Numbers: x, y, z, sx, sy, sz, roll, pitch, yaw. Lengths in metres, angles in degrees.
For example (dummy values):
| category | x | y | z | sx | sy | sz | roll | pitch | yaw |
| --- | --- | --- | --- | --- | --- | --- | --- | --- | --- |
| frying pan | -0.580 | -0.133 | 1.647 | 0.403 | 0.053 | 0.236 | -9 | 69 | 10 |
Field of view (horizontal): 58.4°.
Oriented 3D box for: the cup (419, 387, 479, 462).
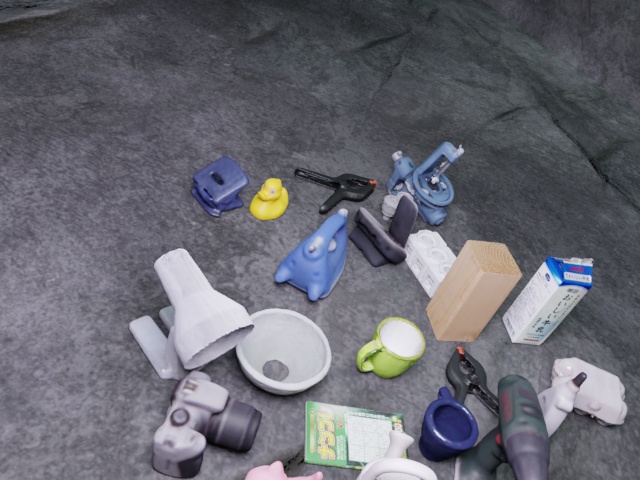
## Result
| category | x | y | z | sx | sy | sz | roll | pitch | yaw |
| --- | --- | --- | --- | --- | --- | --- | --- | --- | --- |
| cup | 0.203 | 0.317 | 0.964 | 0.092 | 0.095 | 0.117 | 11 | 41 | -12 |

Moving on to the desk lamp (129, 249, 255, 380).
| category | x | y | z | sx | sy | sz | roll | pitch | yaw |
| --- | --- | --- | --- | --- | --- | --- | --- | --- | --- |
| desk lamp | -0.210 | 0.130 | 0.903 | 0.118 | 0.213 | 0.202 | -22 | 56 | -39 |

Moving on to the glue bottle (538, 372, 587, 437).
| category | x | y | z | sx | sy | sz | roll | pitch | yaw |
| --- | --- | --- | --- | --- | --- | --- | --- | --- | --- |
| glue bottle | 0.427 | 0.292 | 1.028 | 0.037 | 0.173 | 0.078 | 20 | 40 | 0 |

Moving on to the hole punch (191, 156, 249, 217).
| category | x | y | z | sx | sy | sz | roll | pitch | yaw |
| --- | --- | --- | --- | --- | --- | --- | --- | --- | --- |
| hole punch | -0.223 | -0.122 | 1.274 | 0.101 | 0.091 | 0.108 | -21 | 55 | -39 |

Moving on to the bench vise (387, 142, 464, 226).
| category | x | y | z | sx | sy | sz | roll | pitch | yaw |
| --- | --- | --- | --- | --- | --- | --- | --- | --- | --- |
| bench vise | 0.259 | -0.169 | 1.433 | 0.207 | 0.220 | 0.122 | 33 | 42 | 15 |

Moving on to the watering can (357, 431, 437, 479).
| category | x | y | z | sx | sy | sz | roll | pitch | yaw |
| --- | --- | --- | --- | --- | --- | --- | --- | --- | --- |
| watering can | 0.095 | 0.352 | 0.802 | 0.101 | 0.194 | 0.172 | 7 | 42 | -16 |

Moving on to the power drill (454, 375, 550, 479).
| category | x | y | z | sx | sy | sz | roll | pitch | yaw |
| --- | --- | --- | --- | --- | --- | --- | --- | --- | --- |
| power drill | 0.287 | 0.334 | 0.893 | 0.075 | 0.208 | 0.230 | 21 | 40 | 0 |

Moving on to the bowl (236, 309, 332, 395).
| category | x | y | z | sx | sy | sz | roll | pitch | yaw |
| --- | --- | --- | --- | --- | --- | --- | --- | --- | --- |
| bowl | -0.069 | 0.204 | 0.989 | 0.167 | 0.075 | 0.167 | 12 | 41 | -10 |

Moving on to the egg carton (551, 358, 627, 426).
| category | x | y | z | sx | sy | sz | roll | pitch | yaw |
| --- | --- | --- | --- | --- | --- | --- | --- | --- | --- |
| egg carton | 0.534 | 0.303 | 1.143 | 0.150 | 0.069 | 0.107 | 24 | 40 | 4 |

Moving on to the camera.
| category | x | y | z | sx | sy | sz | roll | pitch | yaw |
| --- | --- | --- | --- | --- | --- | --- | --- | --- | --- |
| camera | -0.161 | 0.274 | 0.851 | 0.137 | 0.101 | 0.143 | 19 | 40 | -2 |

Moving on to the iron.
| category | x | y | z | sx | sy | sz | roll | pitch | yaw |
| --- | --- | --- | --- | --- | --- | --- | --- | --- | --- |
| iron | 0.011 | 0.004 | 1.194 | 0.118 | 0.141 | 0.259 | 27 | 40 | 8 |

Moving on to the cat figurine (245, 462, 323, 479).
| category | x | y | z | sx | sy | sz | roll | pitch | yaw |
| --- | --- | --- | --- | --- | --- | --- | --- | --- | --- |
| cat figurine | -0.056 | 0.348 | 0.800 | 0.128 | 0.118 | 0.067 | 0 | 44 | -23 |

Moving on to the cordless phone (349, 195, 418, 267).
| category | x | y | z | sx | sy | sz | roll | pitch | yaw |
| --- | --- | --- | --- | --- | --- | --- | --- | --- | --- |
| cordless phone | 0.151 | -0.045 | 1.275 | 0.094 | 0.185 | 0.147 | -19 | 54 | -37 |

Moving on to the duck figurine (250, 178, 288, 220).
| category | x | y | z | sx | sy | sz | roll | pitch | yaw |
| --- | --- | --- | --- | --- | --- | --- | --- | --- | --- |
| duck figurine | -0.109 | -0.103 | 1.305 | 0.077 | 0.086 | 0.105 | 37 | 42 | 18 |
